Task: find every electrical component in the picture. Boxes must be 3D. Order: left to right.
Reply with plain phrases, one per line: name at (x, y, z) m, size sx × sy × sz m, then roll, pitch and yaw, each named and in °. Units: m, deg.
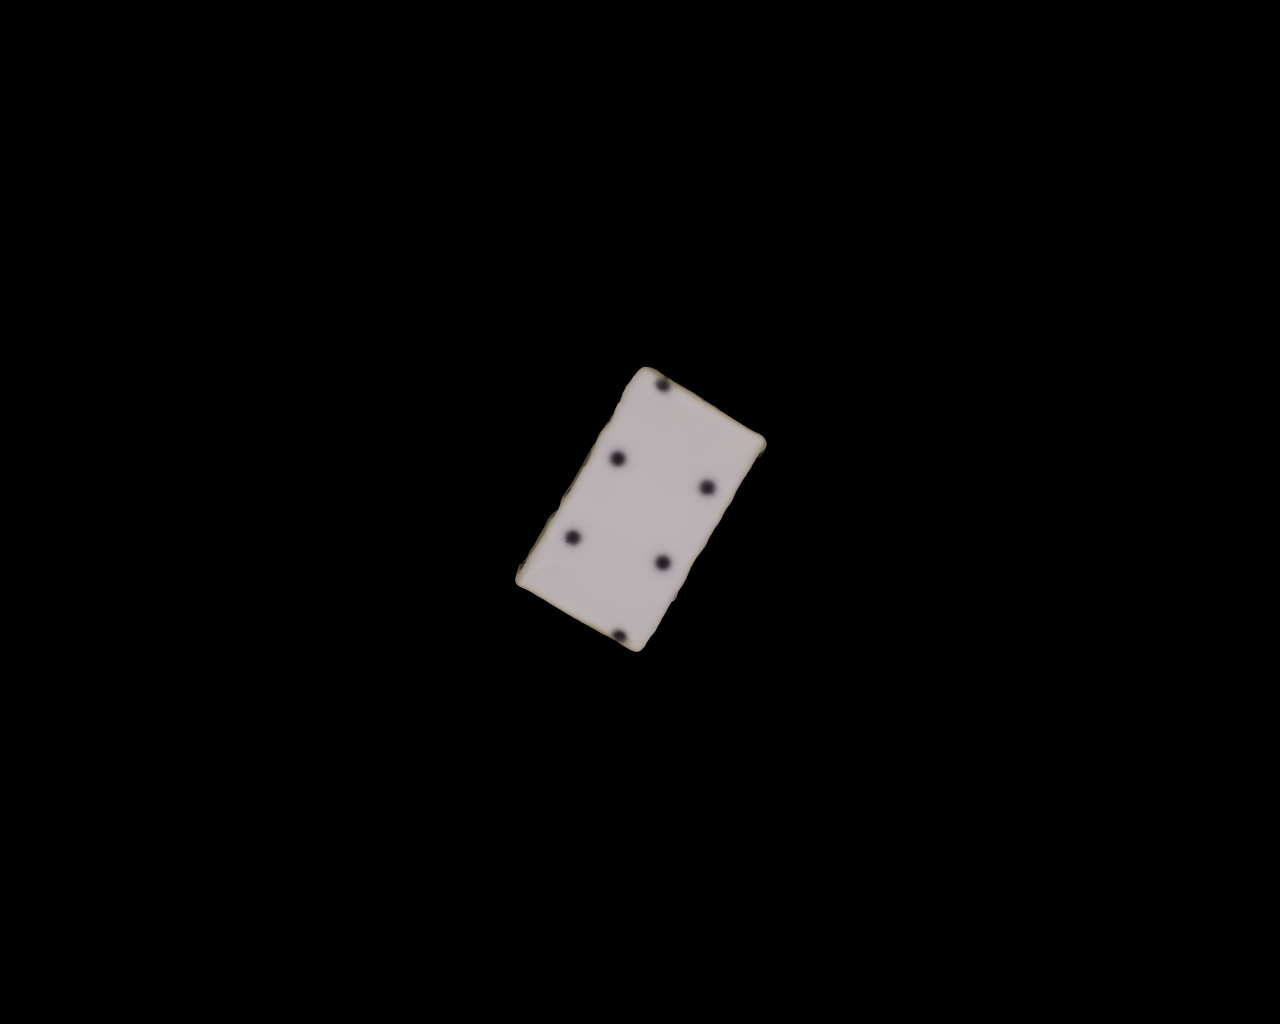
electrical component at (0.001, -0.003, 0.650) m, size 0.089 × 0.150 × 0.062 m, roll 32°, pitch 4°, yaw -2°
